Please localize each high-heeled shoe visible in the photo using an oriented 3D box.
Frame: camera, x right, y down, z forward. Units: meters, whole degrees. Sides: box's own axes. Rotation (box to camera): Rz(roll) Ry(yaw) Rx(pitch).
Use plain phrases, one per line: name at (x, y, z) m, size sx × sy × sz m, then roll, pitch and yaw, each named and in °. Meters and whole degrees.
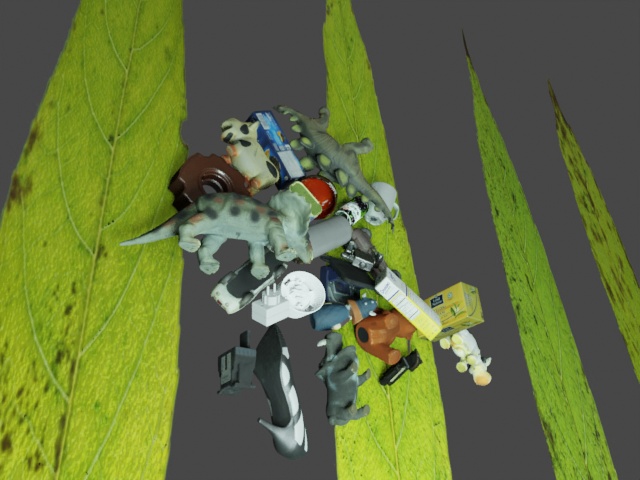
high-heeled shoe at (-0.063, 0.293, 1.053) m, size 0.145 × 0.086 × 0.249 m, roll 43°, pitch 36°, yaw -34°

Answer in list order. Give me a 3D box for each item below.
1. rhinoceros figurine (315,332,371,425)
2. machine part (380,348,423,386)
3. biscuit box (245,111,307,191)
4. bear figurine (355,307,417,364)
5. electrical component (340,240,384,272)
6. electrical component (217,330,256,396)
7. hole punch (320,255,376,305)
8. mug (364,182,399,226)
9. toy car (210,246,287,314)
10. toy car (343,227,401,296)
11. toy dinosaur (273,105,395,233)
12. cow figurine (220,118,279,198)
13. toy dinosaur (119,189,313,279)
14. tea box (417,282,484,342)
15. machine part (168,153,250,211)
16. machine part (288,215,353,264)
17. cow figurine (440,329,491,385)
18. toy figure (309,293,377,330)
rhinoceros figurine at (0.044, 0.286, 1.121) m, size 0.073 × 0.112 × 0.190 m, roll 23°, pitch 55°, yaw -49°
machine part at (0.194, 0.300, 1.267) m, size 0.039 × 0.084 × 0.139 m, roll 44°, pitch 29°, yaw 24°
biscuit box at (-0.115, -0.226, 1.345) m, size 0.059 × 0.063 × 0.202 m, roll -19°, pitch 77°, yaw -45°
bear figurine at (0.183, 0.210, 1.276) m, size 0.196 × 0.132 × 0.120 m, roll -6°, pitch 95°, yaw -38°
electrical component at (0.104, 0.039, 1.320) m, size 0.102 × 0.045 × 0.078 m, roll 24°, pitch 14°, yaw 0°
electrical component at (-0.155, 0.227, 1.011) m, size 0.047 × 0.075 × 0.119 m, roll 17°, pitch 58°, yaw -34°
hole punch at (0.059, 0.106, 1.276) m, size 0.142 × 0.092 × 0.116 m, roll 15°, pitch 24°, yaw -30°
mug at (0.169, -0.089, 1.493) m, size 0.109 × 0.081 × 0.107 m, roll 38°, pitch 56°, yaw -25°
toy car at (-0.144, 0.079, 1.130) m, size 0.073 × 0.056 × 0.202 m, roll 46°, pitch 42°, yaw 3°
toy car at (0.141, 0.054, 1.391) m, size 0.202 × 0.053 × 0.089 m, roll 54°, pitch 40°, yaw 3°
toy dinosaur at (0.046, -0.206, 1.422) m, size 0.471 × 0.105 × 0.198 m, roll 40°, pitch 50°, yaw 7°
cow figurine at (-0.168, -0.207, 1.274) m, size 0.127 × 0.085 × 0.195 m, roll -30°, pitch 82°, yaw -41°
toy dinosaur at (-0.172, -0.034, 1.069) m, size 0.405 × 0.131 × 0.192 m, roll 13°, pitch 47°, yaw -22°
tea box at (0.326, 0.187, 1.374) m, size 0.068 × 0.169 × 0.098 m, roll 18°, pitch 52°, yaw -31°
machine part at (-0.237, -0.107, 1.171) m, size 0.179 × 0.056 × 0.179 m, roll 21°, pitch 51°, yaw -29°
machine part at (-0.003, -0.004, 1.285) m, size 0.243 × 0.079 × 0.079 m, roll -22°, pitch 79°, yaw -44°
cow figurine at (0.402, 0.304, 1.442) m, size 0.167 × 0.068 × 0.098 m, roll 54°, pitch 37°, yaw 0°
toy figure at (0.054, 0.163, 1.208) m, size 0.154 × 0.058 × 0.064 m, roll -11°, pitch 84°, yaw -17°
